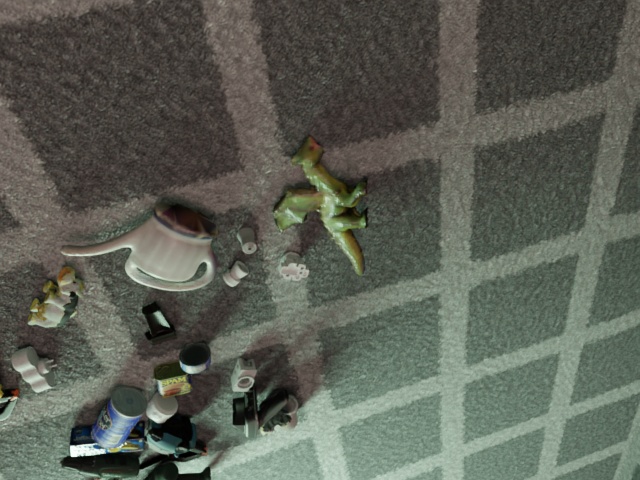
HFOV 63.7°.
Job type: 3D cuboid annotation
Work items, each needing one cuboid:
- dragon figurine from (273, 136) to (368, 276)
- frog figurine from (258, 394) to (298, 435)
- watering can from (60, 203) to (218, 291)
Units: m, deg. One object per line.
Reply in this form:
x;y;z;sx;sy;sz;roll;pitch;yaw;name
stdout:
0.004;-0.065;1.298;0.243;0.125;0.401;0;121;2;dragon figurine
-0.124;0.554;1.656;0.137;0.124;0.158;-49;161;6;frog figurine
-0.385;0.010;1.186;0.345;0.106;0.221;21;112;-30;watering can
